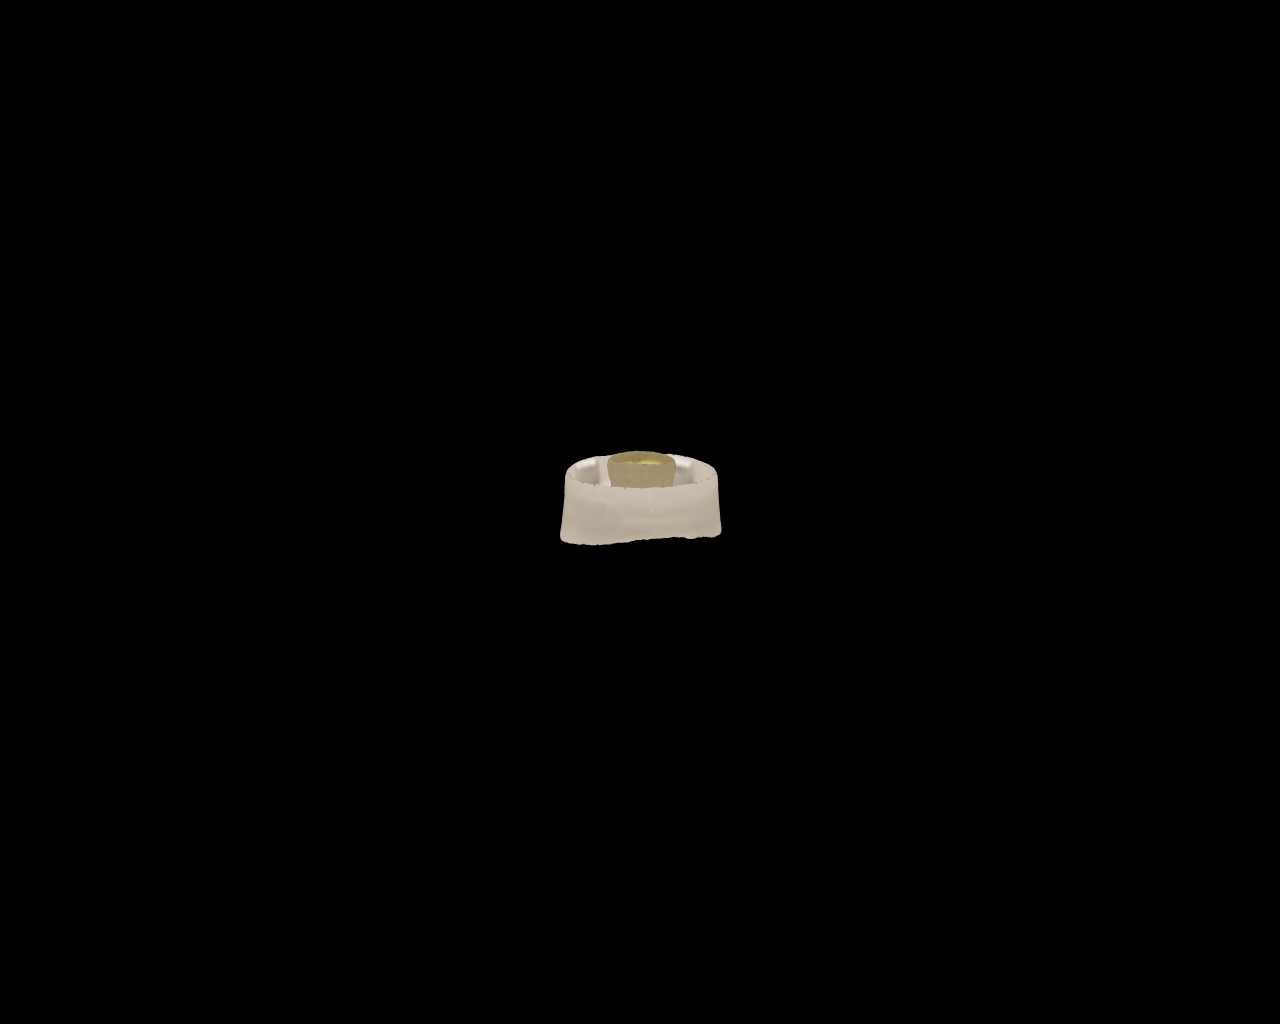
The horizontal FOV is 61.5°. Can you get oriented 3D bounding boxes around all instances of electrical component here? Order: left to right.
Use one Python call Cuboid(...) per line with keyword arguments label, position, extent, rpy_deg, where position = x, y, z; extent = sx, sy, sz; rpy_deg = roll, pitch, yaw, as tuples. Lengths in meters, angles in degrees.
Cuboid(label="electrical component", position=(0.001, -0.003, 0.650), extent=(0.099, 0.064, 0.099), rpy_deg=(0, 17, 0))
